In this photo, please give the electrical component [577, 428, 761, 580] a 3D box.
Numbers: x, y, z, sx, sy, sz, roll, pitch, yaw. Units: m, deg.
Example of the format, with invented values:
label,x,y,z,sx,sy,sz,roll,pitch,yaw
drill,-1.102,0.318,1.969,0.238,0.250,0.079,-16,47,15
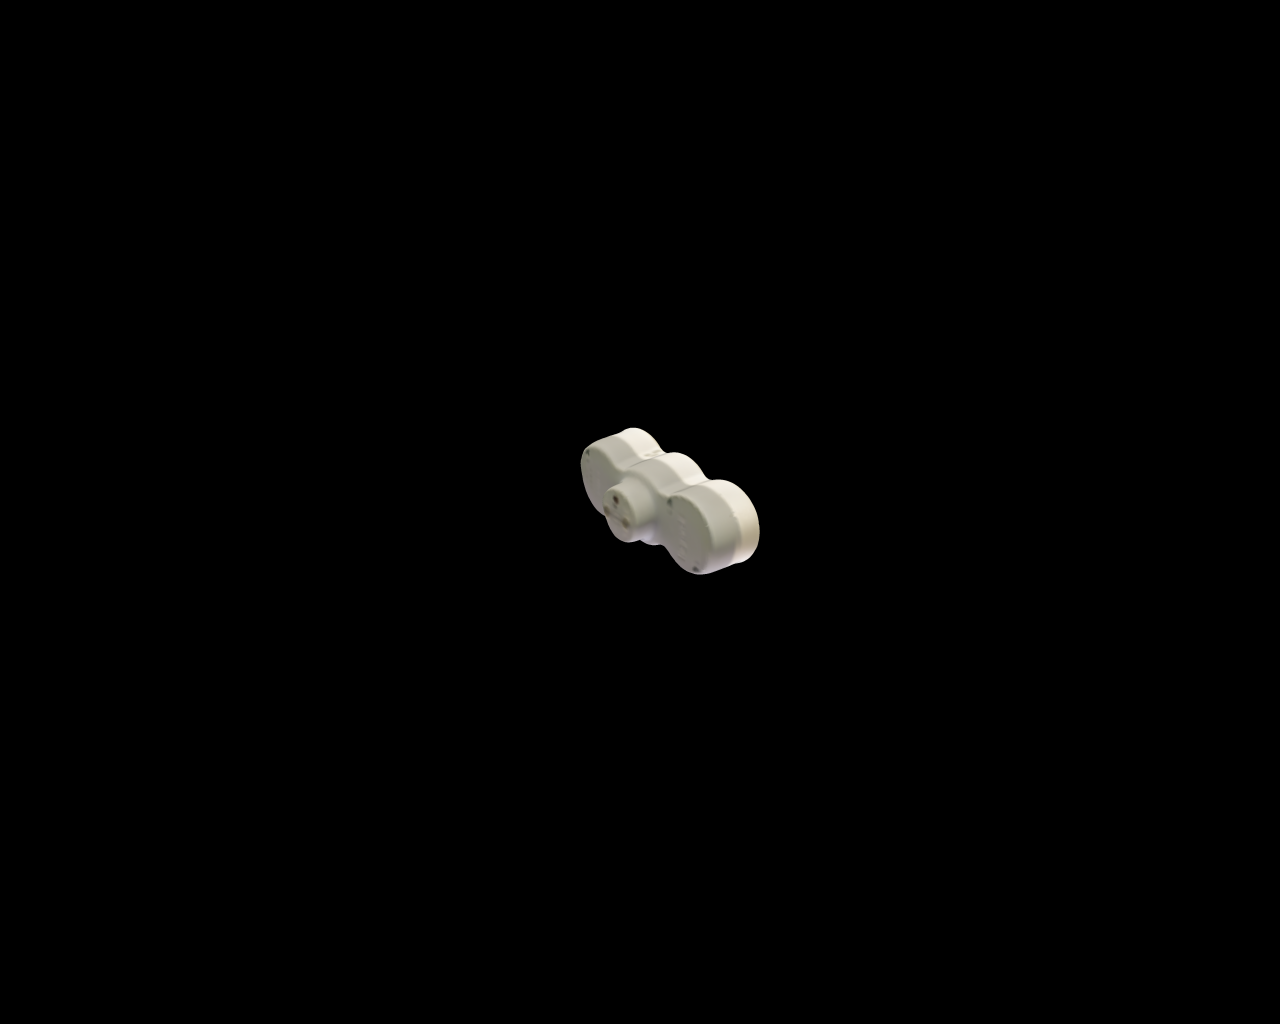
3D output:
label,x,y,z,sx,sy,sz,roll,pitch,yaw
electrical component,0.001,-0.003,0.650,0.074,0.052,0.138,-20,35,-31
